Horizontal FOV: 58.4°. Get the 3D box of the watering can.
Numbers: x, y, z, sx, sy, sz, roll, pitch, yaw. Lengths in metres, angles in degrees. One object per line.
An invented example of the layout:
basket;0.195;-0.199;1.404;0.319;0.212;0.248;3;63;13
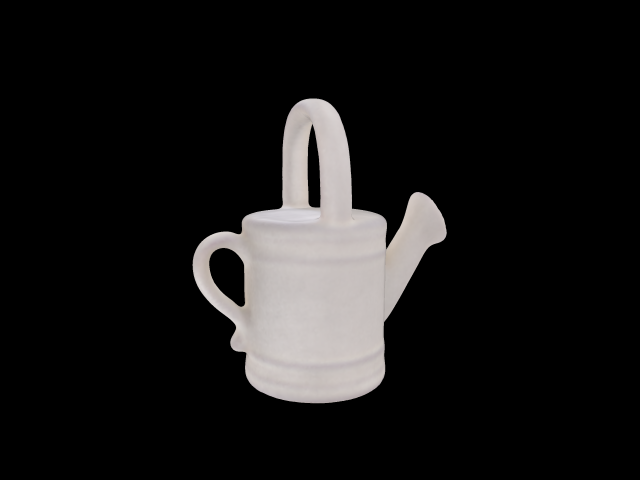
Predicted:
watering can;0.003;0.001;0.402;0.173;0.194;0.100;-8;12;-40
